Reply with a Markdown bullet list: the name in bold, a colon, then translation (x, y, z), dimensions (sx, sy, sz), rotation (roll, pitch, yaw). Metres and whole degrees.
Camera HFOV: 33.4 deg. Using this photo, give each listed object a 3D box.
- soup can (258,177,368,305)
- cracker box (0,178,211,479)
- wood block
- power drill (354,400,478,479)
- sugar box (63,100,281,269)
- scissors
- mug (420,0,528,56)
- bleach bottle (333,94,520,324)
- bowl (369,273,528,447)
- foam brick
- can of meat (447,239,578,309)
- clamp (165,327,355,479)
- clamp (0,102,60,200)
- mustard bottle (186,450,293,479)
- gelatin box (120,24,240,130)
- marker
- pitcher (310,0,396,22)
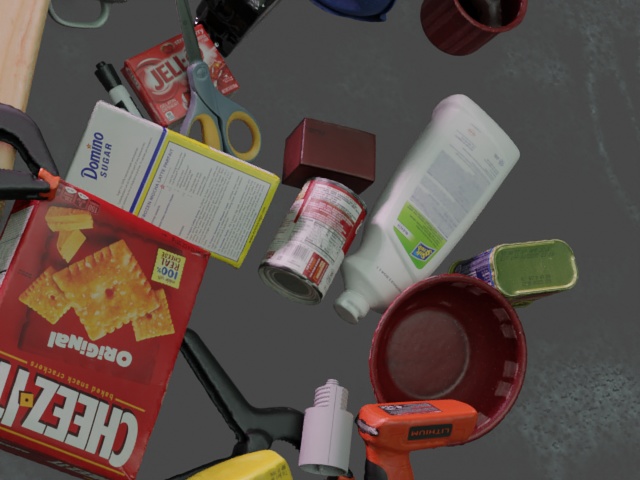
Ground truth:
- **soup can**: translation (-0.007, 0.001, 1.000), dimensions (0.068, 0.069, 0.102), rotation (33, 67, -11)
- **cracker box**: translation (-0.200, 0.075, 0.881), dimensions (0.164, 0.072, 0.213), rotation (29, 65, -29)
- **wood block**: translation (-0.294, -0.124, 0.906), dimensions (0.090, 0.091, 0.206), rotation (13, 72, -17)
- **power drill**: translation (0.098, 0.241, 0.956), dimensions (0.184, 0.057, 0.188), rotation (0, 94, -21)
- **sugar box**: translation (-0.135, -0.050, 0.959), dimensions (0.176, 0.048, 0.093), rotation (23, 95, -13)
- **scissors**: translation (-0.096, -0.149, 0.991), dimensions (0.096, 0.016, 0.202), rotation (-7, 104, -35)
- **mug**: translation (0.149, -0.254, 1.123), dimensions (0.117, 0.082, 0.093), rotation (44, 65, -7)
- **bleach bottle**: translation (0.092, -0.024, 1.050), dimensions (0.102, 0.068, 0.250), rotation (43, 67, -7)
- **bowl**: translation (0.113, 0.111, 1.013), dimensions (0.162, 0.055, 0.162), rotation (-1, 92, -18)
- **foam brick**: translation (0.009, -0.078, 1.035), dimensions (0.078, 0.051, 0.053), rotation (12, 66, -18)
- **can of meat**: translation (0.192, 0.035, 1.061), dimensions (0.102, 0.084, 0.057), rotation (-6, 78, -24)
- **clamp**: translation (-0.069, 0.192, 0.939), dimensions (0.209, 0.036, 0.164), rotation (30, 67, -15)
- **clamp**: translation (-0.275, -0.094, 0.833), dimensions (0.171, 0.039, 0.120), rotation (25, 73, -13)
- **mustard bottle**: translation (-0.052, 0.280, 0.895), dimensions (0.096, 0.058, 0.191), rotation (-19, 102, -21)
- **gelatin box**: translation (-0.132, -0.153, 1.011), dimensions (0.089, 0.030, 0.073), rotation (-31, 89, -26)
- **marker**: translation (-0.173, -0.113, 0.990), dimensions (0.020, 0.020, 0.121), rotation (-30, 88, -26)
- **pitcher**: translation (0.065, -0.358, 1.089), dimensions (0.145, 0.149, 0.242), rotation (30, 63, 2)
